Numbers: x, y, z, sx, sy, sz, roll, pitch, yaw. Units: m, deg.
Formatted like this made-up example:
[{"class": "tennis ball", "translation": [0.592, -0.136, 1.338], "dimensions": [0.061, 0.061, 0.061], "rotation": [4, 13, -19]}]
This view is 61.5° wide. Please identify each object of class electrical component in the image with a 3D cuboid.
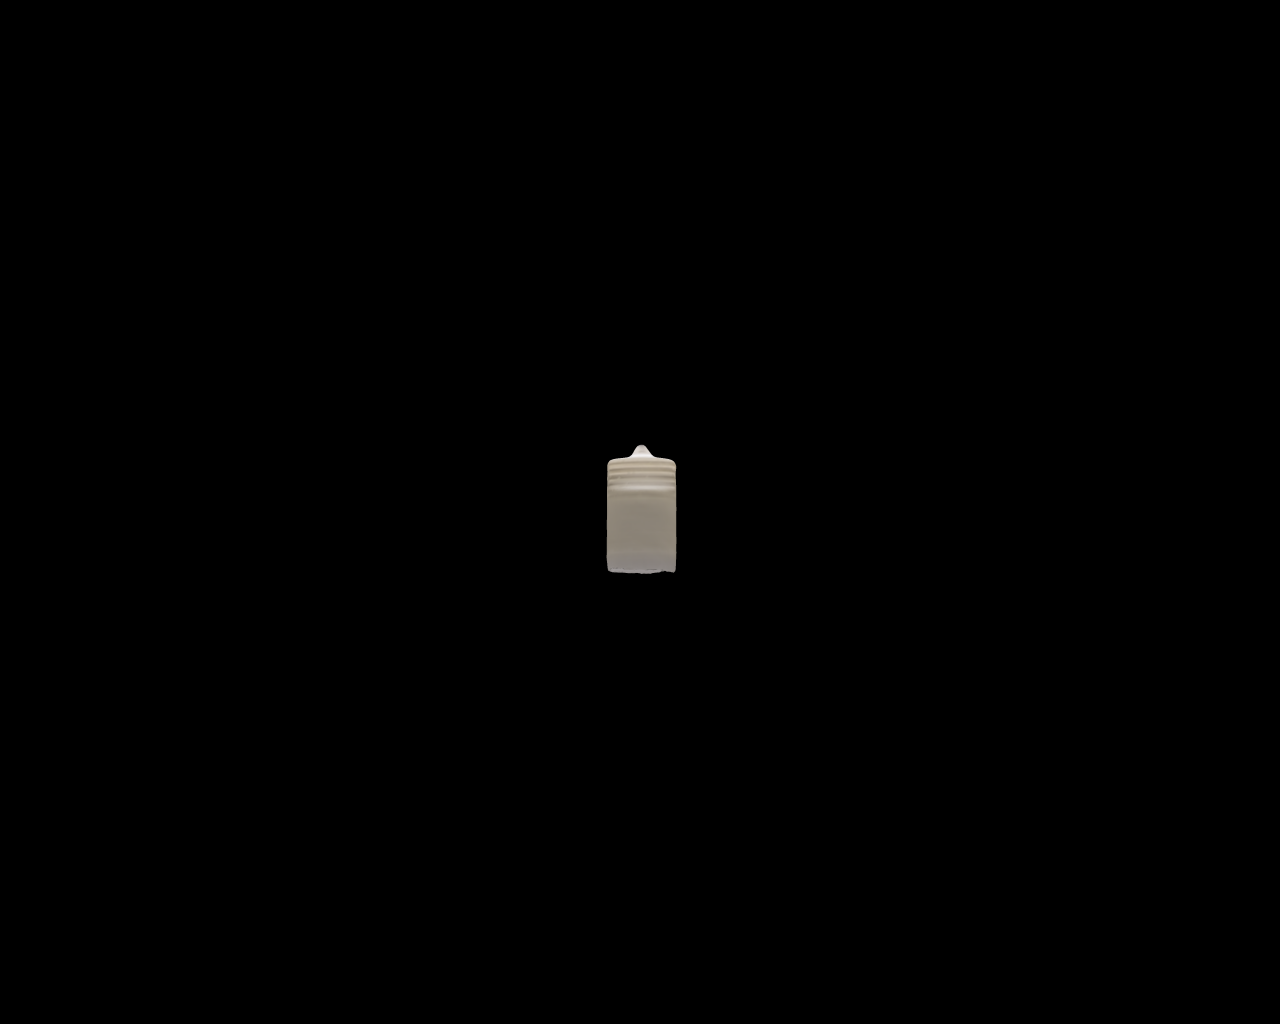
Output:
[{"class": "electrical component", "translation": [0.001, -0.003, 0.650], "dimensions": [0.043, 0.081, 0.043], "rotation": [0, -7, 0]}]
